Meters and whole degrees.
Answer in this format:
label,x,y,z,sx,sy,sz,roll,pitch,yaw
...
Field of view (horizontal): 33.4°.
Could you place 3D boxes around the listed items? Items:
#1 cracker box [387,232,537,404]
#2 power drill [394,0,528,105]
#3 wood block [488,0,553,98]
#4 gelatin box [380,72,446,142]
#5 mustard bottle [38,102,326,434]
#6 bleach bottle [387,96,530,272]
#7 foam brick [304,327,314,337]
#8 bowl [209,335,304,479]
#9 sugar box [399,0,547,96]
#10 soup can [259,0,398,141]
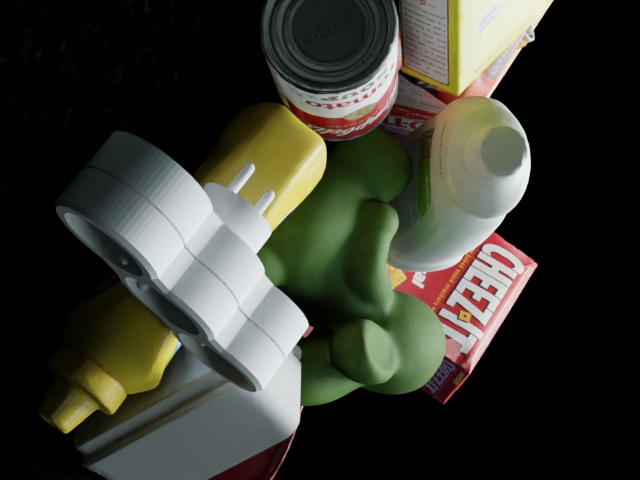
label,x,y,z,sx,sy,sz,roll,pitch,yaw
cracker box,0.079,0.026,1.022,0.164,0.214,0.072,-50,173,-37
power drill,0.081,-0.157,0.676,0.185,0.057,0.187,-57,156,17
wood block,0.131,-0.189,0.881,0.206,0.091,0.090,-59,173,23
gelatin box,0.060,-0.100,0.818,0.073,0.089,0.030,103,-1,-75
mustard bottle,-0.075,0.018,0.549,0.191,0.058,0.096,-53,-171,-21
bleach bottle,0.089,-0.033,0.711,0.251,0.068,0.102,148,-60,-84
foam brick,-0.036,0.048,0.905,0.051,0.078,0.053,-57,173,25
bowl,-0.076,0.119,0.771,0.162,0.055,0.162,-42,-145,38
sugar box,0.080,-0.169,0.537,0.093,0.048,0.176,-46,151,-26
soup can,0.007,-0.095,0.550,0.068,0.068,0.102,-55,173,-4
